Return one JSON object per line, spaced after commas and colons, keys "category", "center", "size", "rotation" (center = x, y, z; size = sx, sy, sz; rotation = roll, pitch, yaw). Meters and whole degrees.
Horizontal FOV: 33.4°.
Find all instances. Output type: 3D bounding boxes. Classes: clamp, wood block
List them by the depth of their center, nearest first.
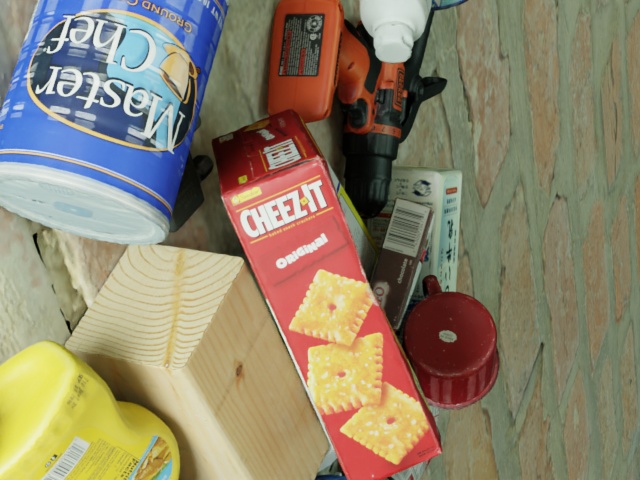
{"category": "wood block", "center": [-0.073, 0.107, 0.720], "size": [0.090, 0.090, 0.206], "rotation": [-62, 147, -35]}
{"category": "clamp", "center": [0.083, -0.159, 1.037], "size": [0.171, 0.039, 0.120], "rotation": [-57, 142, -43]}

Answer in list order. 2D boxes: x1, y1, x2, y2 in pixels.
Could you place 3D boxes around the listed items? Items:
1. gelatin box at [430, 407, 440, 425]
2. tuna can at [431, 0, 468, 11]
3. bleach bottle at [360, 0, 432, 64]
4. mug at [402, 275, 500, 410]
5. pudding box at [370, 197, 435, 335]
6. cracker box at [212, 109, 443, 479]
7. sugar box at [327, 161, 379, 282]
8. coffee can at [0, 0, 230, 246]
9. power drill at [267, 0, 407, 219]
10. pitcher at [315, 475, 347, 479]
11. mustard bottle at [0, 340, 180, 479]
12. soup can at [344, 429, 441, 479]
{"category": "gelatin box", "center": [0.103, 0.193, 1.165], "size": [0.089, 0.030, 0.073], "rotation": [0, 94, -64]}
{"category": "tuna can", "center": [0.109, -0.251, 1.017], "size": [0.086, 0.086, 0.034], "rotation": [-56, 145, -44]}
{"category": "bleach bottle", "center": [0.058, -0.260, 0.869], "size": [0.102, 0.068, 0.251], "rotation": [50, 37, -57]}
{"category": "mug", "center": [0.113, 0.086, 0.957], "size": [0.081, 0.093, 0.117], "rotation": [75, 3, -65]}
{"category": "pudding box", "center": [0.069, 0.026, 0.951], "size": [0.090, 0.039, 0.113], "rotation": [62, 46, -81]}
{"category": "cracker box", "center": [0.001, 0.032, 0.714], "size": [0.164, 0.072, 0.213], "rotation": [-116, -177, -71]}
{"category": "sugar box", "center": [-0.006, 0.001, 0.883], "size": [0.176, 0.048, 0.093], "rotation": [55, 47, -51]}
{"category": "coffee can", "center": [-0.115, -0.080, 0.579], "size": [0.102, 0.103, 0.140], "rotation": [40, 59, -59]}
{"category": "power drill", "center": [0.020, -0.117, 0.900], "size": [0.187, 0.057, 0.184], "rotation": [14, 79, -67]}
{"category": "pitcher", "center": [0.018, 0.320, 0.878], "size": [0.149, 0.145, 0.243], "rotation": [-89, 164, -58]}
{"category": "mustard bottle", "center": [-0.134, 0.136, 0.627], "size": [0.096, 0.058, 0.191], "rotation": [-51, 146, -11]}
{"category": "soup can", "center": [0.071, 0.221, 1.062], "size": [0.102, 0.069, 0.068], "rotation": [-47, 136, -50]}
